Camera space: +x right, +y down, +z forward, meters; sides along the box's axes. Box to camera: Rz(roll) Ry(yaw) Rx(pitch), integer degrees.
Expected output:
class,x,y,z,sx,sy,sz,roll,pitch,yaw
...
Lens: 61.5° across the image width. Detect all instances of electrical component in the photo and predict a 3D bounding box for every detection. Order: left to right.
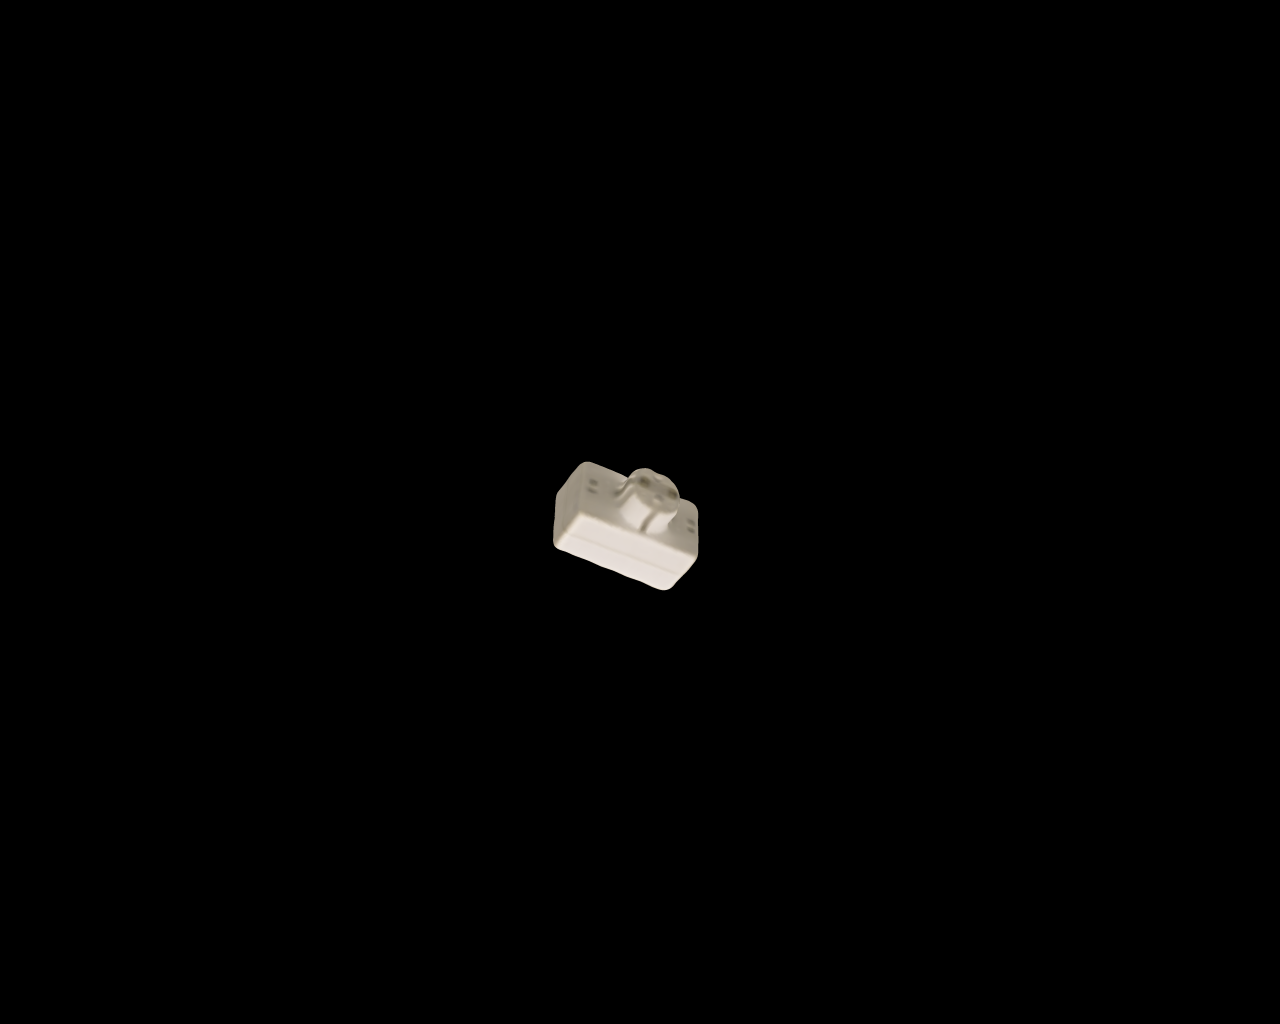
class,x,y,z,sx,sy,sz,roll,pitch,yaw
electrical component,0.001,-0.003,0.650,0.083,0.047,0.075,22,-48,-21
